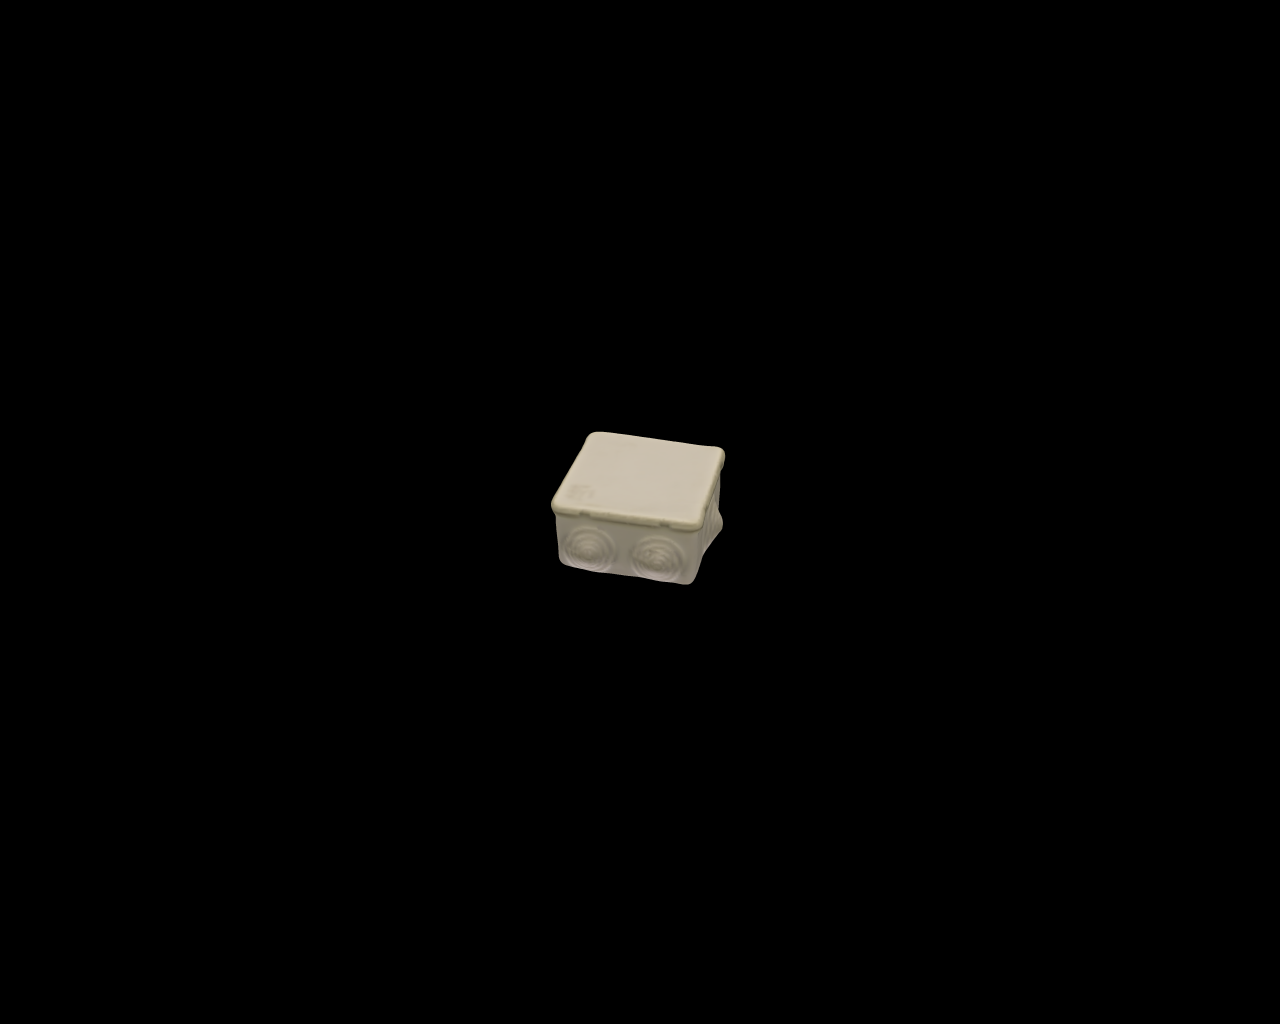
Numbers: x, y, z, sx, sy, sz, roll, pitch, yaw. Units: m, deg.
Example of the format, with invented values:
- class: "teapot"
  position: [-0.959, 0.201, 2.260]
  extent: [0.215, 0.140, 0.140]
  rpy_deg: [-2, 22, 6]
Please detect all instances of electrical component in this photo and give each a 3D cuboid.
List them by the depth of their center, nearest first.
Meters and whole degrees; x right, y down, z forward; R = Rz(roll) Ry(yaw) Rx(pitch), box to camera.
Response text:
- class: "electrical component"
  position: [0.001, -0.003, 0.650]
  extent: [0.100, 0.048, 0.100]
  rpy_deg: [8, 36, 11]
